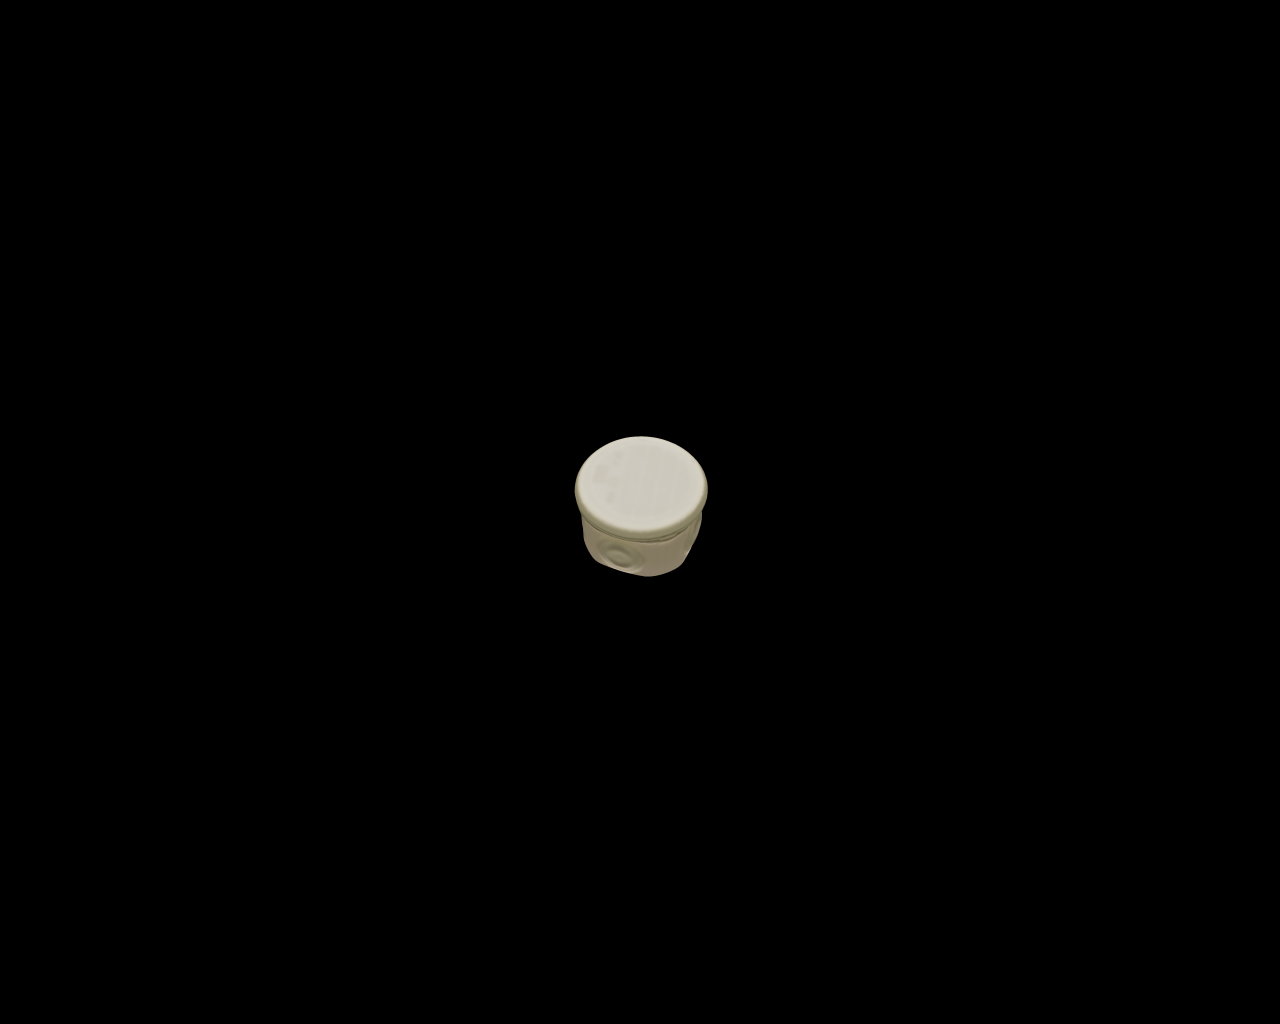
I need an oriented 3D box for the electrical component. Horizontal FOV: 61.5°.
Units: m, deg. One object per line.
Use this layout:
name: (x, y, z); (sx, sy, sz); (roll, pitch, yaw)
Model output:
electrical component: (0.001, -0.003, 0.650); (0.080, 0.080, 0.050); (0, -41, 0)
